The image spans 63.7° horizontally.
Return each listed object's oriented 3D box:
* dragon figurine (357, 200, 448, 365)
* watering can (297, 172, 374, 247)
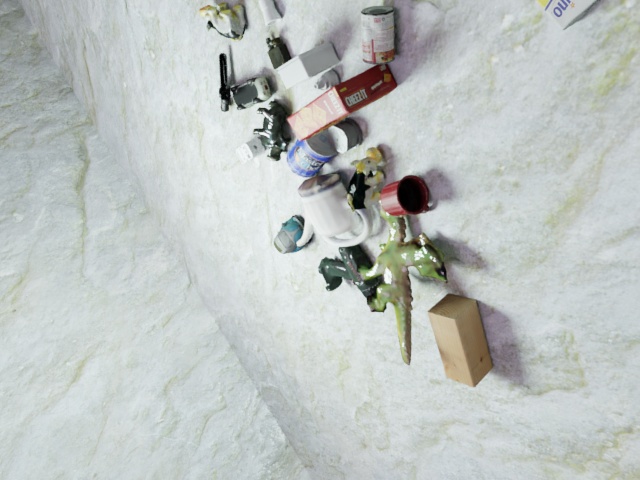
[{"bbox_3d":[0.220,0.093,1.280,0.123,0.414,0.239,-12,-14,-33],"label":"dragon figurine"},{"bbox_3d":[0.005,-0.075,1.481,0.345,0.222,0.106,-9,22,48],"label":"watering can"}]
